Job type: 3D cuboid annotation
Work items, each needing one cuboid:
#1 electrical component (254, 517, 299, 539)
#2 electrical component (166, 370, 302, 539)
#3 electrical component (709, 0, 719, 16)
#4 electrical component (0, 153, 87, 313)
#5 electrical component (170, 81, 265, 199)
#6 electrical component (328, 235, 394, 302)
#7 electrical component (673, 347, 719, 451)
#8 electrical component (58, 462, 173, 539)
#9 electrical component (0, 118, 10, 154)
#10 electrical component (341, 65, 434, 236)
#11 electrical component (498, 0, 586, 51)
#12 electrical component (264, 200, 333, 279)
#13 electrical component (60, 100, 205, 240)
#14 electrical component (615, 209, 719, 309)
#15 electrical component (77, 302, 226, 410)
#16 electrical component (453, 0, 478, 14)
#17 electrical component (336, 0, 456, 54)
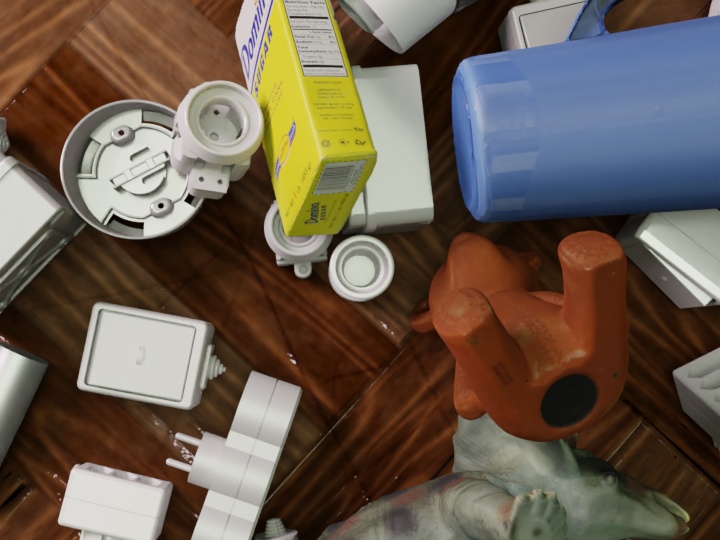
[{"bbox_3d":[-0.054,0.215,0.753,0.043,0.043,0.081,-9,86,-4],"label":"electrical component"},{"bbox_3d":[-0.097,0.136,0.752,0.074,0.052,0.138,19,85,-2],"label":"electrical component"},{"bbox_3d":[0.274,-0.221,0.799,0.076,0.047,0.083,15,85,-2],"label":"electrical component"},{"bbox_3d":[-0.247,-0.017,0.727,0.056,0.109,0.108,43,85,-2],"label":"electrical component"},{"bbox_3d":[-0.097,-0.093,0.726,0.058,0.057,0.078,7,77,-16],"label":"electrical component"},{"bbox_3d":[0.000,0.000,0.765,0.045,0.055,0.045,0,86,-3],"label":"electrical component"},{"bbox_3d":[0.269,0.106,0.771,0.047,0.065,0.076,-26,117,-5],"label":"electrical component"},{"bbox_3d":[-0.173,0.180,0.747,0.066,0.047,0.076,14,84,-2],"label":"electrical component"},{"bbox_3d":[-0.297,-0.087,0.735,0.100,0.099,0.048,8,98,-2],"label":"electrical component"},{"bbox_3d":[0.013,-0.082,0.761,0.057,0.078,0.113,-5,86,-6],"label":"electrical component"},{"bbox_3d":[0.142,-0.159,0.781,0.062,0.061,0.096,-13,87,-4],"label":"electrical component"},{"bbox_3d":[-0.043,-0.028,0.764,0.048,0.055,0.066,-6,86,-3],"label":"electrical component"},{"bbox_3d":[-0.154,-0.068,0.757,0.099,0.064,0.099,0,86,-3],"label":"electrical component"},{"bbox_3d":[0.228,-0.019,0.775,0.096,0.061,0.061,38,85,0],"label":"electrical component"},{"bbox_3d":[-0.142,0.061,0.750,0.096,0.061,0.061,11,85,-2],"label":"electrical component"},{"bbox_3d":[0.068,-0.253,0.776,0.057,0.078,0.113,-31,88,-2],"label":"electrical component"},{"bbox_3d":[0.017,-0.203,0.759,0.064,0.099,0.099,-45,89,1],"label":"electrical component"}]
